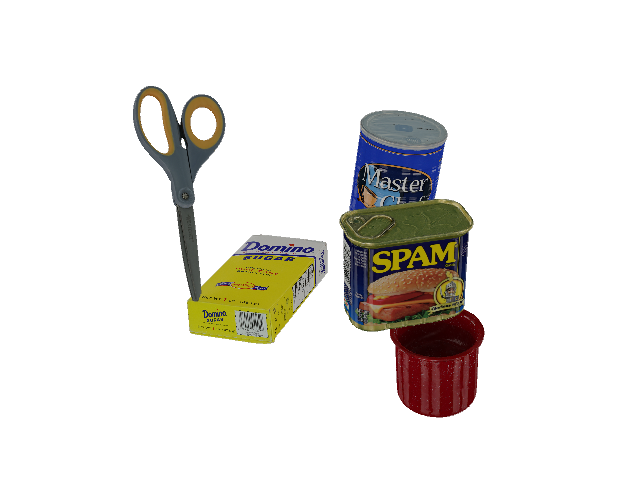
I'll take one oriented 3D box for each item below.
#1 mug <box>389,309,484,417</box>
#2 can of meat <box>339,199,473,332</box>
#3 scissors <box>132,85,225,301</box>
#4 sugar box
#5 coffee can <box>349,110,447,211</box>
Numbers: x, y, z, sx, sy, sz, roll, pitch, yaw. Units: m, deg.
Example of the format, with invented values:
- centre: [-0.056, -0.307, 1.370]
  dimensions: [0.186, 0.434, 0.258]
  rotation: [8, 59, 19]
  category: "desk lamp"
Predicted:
- centre: [0.125, 0.118, 1.083]
  dimensions: [0.093, 0.081, 0.117]
  rotation: [20, 39, 33]
  category: "mug"
- centre: [0.068, 0.020, 0.852]
  dimensions: [0.102, 0.084, 0.057]
  rotation: [-8, 30, -11]
  category: "can of meat"
- centre: [-0.112, -0.052, 0.987]
  dimensions: [0.096, 0.202, 0.016]
  rotation: [-20, -4, -28]
  category: "scissors"
- centre: [-0.063, 0.047, 1.137]
  dimensions: [0.093, 0.048, 0.176]
  rotation: [6, 27, 17]
  category: "sugar box"
- centre: [0.090, -0.072, 1.278]
  dimensions: [0.102, 0.140, 0.103]
  rotation: [6, 28, -3]
  category: "coffee can"
